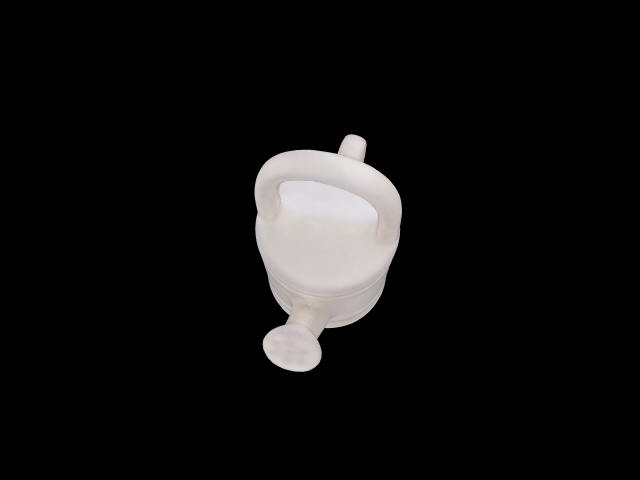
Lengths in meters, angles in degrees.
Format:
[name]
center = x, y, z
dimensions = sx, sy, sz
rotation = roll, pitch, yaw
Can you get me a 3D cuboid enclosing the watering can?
[watering can]
center = 0.006, 0.002, 0.400
dimensions = 0.101, 0.194, 0.173
rotation = -6, 70, -2
